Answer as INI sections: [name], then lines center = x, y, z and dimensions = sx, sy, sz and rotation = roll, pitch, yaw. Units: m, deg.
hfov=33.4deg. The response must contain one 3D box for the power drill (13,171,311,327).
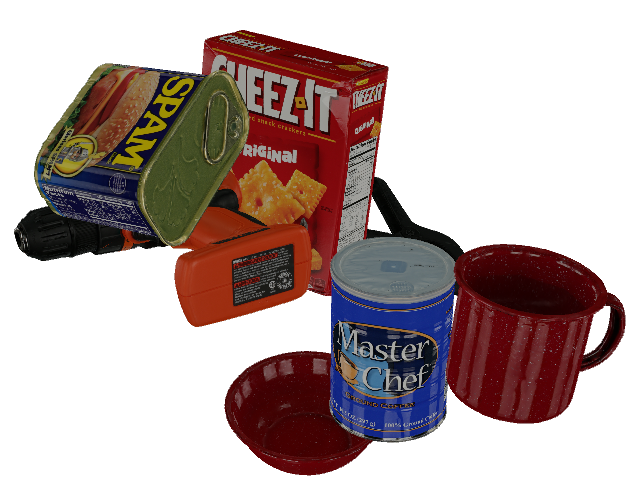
[power drill]
center = -0.109, -0.001, 0.779
dimensions = 0.184, 0.057, 0.188
rotation = -17, 29, -30

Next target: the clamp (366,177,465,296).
[clamp]
center = 0.090, 0.006, 1.259
dimensions = 0.210, 0.036, 0.164
rotation = 37, 42, 26

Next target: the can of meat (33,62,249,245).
[can of meat]
center = -0.102, -0.053, 0.609
dimensions = 0.084, 0.102, 0.057
rotation = 11, -33, 28

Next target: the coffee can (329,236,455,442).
[coffee can]
center = 0.059, 0.082, 0.893
dimensions = 0.103, 0.140, 0.103
rotation = 0, 27, 0

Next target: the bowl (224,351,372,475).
[bowl]
center = -0.013, 0.180, 1.056
dimensions = 0.162, 0.055, 0.162
rotation = 0, 33, 0

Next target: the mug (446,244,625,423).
[mug]
center = 0.135, 0.058, 0.667
dimensions = 0.117, 0.081, 0.093
rotation = -2, 28, -16

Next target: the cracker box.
[cracker box]
center = -0.035, -0.072, 0.998
dimensions = 0.164, 0.214, 0.072
rotation = 19, 27, 26
